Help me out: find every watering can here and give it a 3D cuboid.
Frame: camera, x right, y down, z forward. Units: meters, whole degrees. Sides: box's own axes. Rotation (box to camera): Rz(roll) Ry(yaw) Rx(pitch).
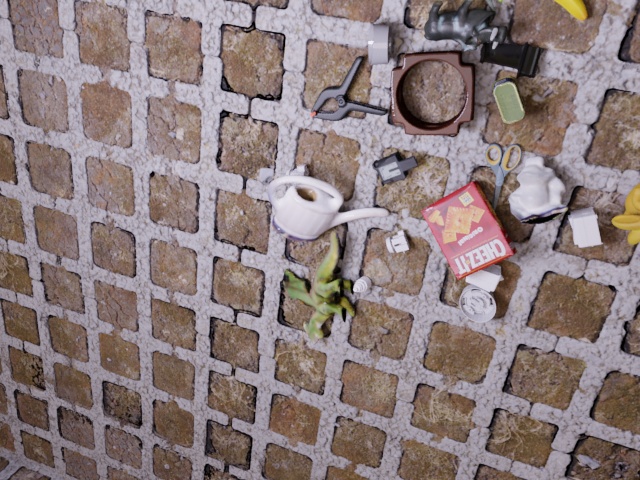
[{"bbox_3d":[0.005,-0.075,1.482,0.346,0.106,0.219,19,136,-14],"label":"watering can"}]

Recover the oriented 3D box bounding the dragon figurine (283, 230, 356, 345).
[{"bbox_3d":[-0.017,0.147,1.599,0.243,0.124,0.404,3,113,28],"label":"dragon figurine"}]

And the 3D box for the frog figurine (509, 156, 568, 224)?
[{"bbox_3d":[0.541,-0.124,1.297,0.136,0.122,0.162,-23,67,35],"label":"frog figurine"}]
